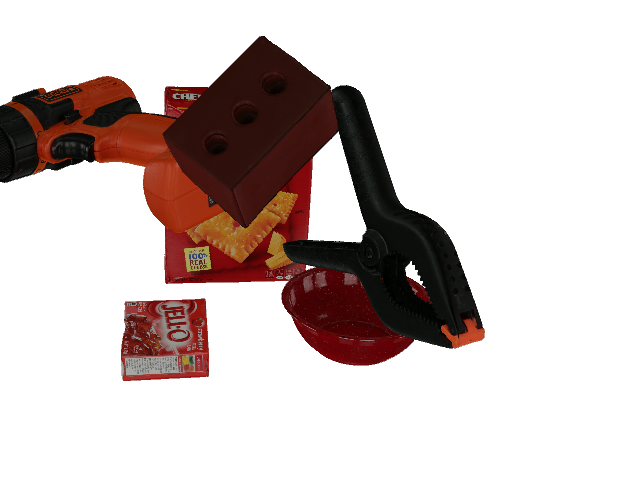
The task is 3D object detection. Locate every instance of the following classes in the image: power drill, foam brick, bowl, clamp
[{"bbox_3d":[-0.147,-0.060,0.719,0.188,0.057,0.184,18,32,30],"label":"power drill"},{"bbox_3d":[-0.036,-0.057,0.569,0.053,0.078,0.051,39,-11,17],"label":"foam brick"},{"bbox_3d":[0.038,0.084,1.124,0.162,0.055,0.162,3,26,-2],"label":"bowl"},{"bbox_3d":[0.048,-0.005,0.783,0.036,0.165,0.210,-13,40,-34],"label":"clamp"}]

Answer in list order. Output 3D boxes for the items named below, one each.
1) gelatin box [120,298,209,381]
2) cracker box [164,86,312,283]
[{"bbox_3d":[-0.134,0.084,0.924,0.073,0.030,0.089,-2,29,-6],"label":"gelatin box"},{"bbox_3d":[-0.093,-0.059,1.195,0.164,0.214,0.072,0,23,-9],"label":"cracker box"}]
